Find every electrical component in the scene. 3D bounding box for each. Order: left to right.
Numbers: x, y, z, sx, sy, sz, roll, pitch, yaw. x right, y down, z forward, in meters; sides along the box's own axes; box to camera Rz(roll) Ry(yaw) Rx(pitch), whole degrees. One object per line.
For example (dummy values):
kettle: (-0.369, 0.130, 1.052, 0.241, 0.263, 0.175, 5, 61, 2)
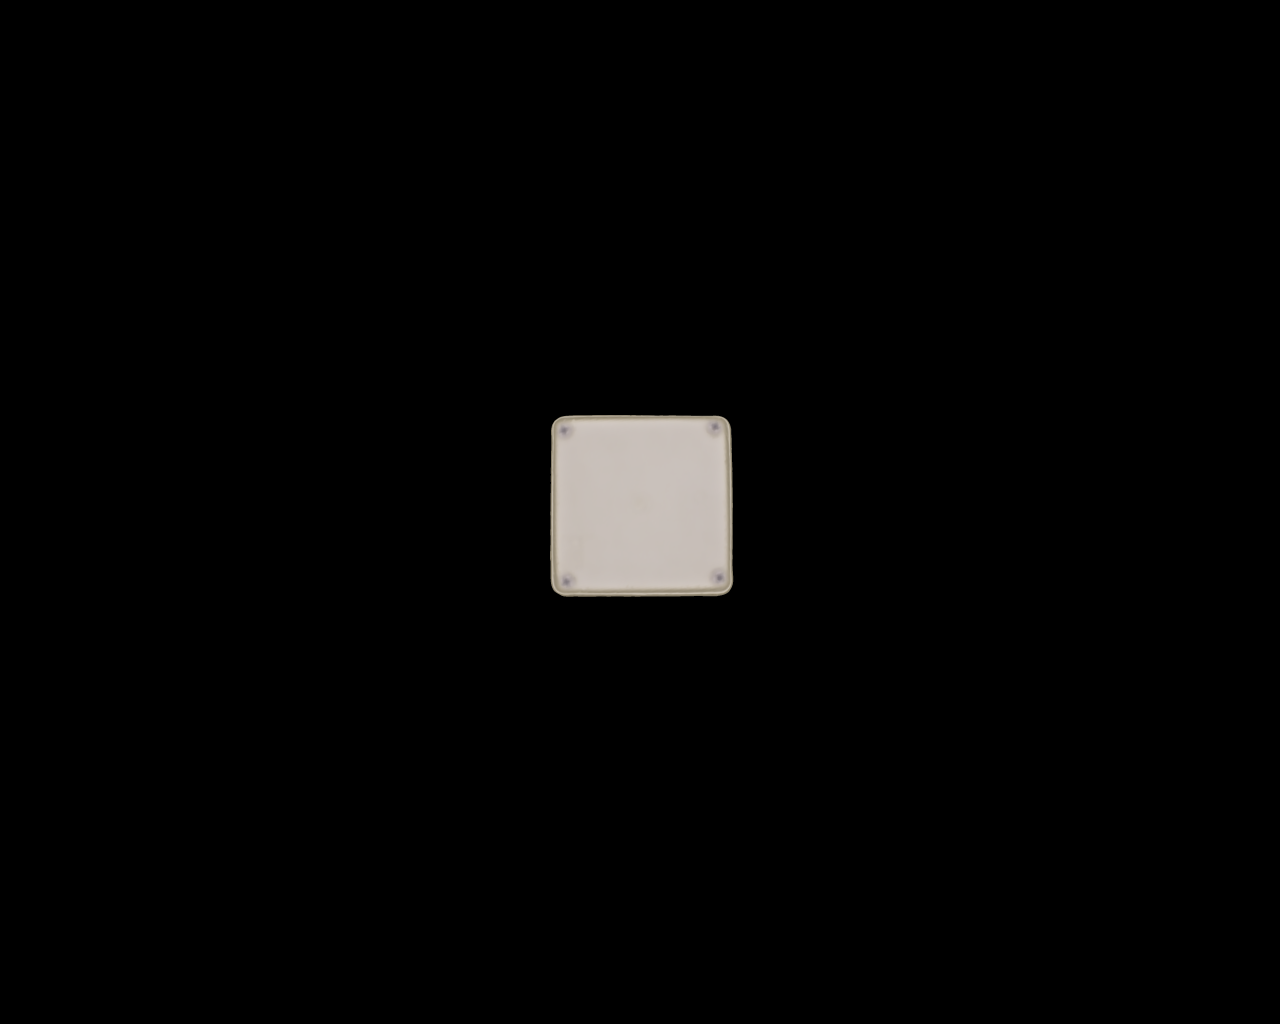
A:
electrical component: (0.001, -0.003, 0.650, 0.109, 0.108, 0.056, 0, -4, 0)
